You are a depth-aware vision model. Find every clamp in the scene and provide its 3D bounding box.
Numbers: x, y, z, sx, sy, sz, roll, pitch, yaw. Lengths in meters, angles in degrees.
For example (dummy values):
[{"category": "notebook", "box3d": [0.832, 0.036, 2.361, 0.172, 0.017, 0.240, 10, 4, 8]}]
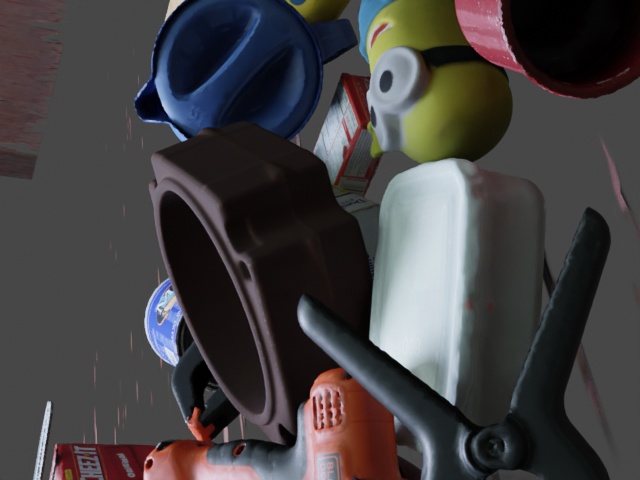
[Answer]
[{"category": "clamp", "box3d": [-0.085, 0.088, 0.888, 0.120, 0.039, 0.171, -1, 45, 32]}, {"category": "clamp", "box3d": [0.095, 0.093, 0.526, 0.210, 0.165, 0.036, 69, -167, 14]}]

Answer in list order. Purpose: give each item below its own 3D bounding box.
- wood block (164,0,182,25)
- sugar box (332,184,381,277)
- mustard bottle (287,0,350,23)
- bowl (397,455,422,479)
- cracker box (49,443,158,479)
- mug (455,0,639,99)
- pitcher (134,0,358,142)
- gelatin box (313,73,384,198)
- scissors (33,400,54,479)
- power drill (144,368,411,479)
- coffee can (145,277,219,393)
[{"category": "wood block", "box3d": [-0.110, -0.203, 1.158, 0.206, 0.090, 0.090, -114, 37, -55]}, {"category": "sugar box", "box3d": [-0.005, 0.001, 0.822, 0.176, 0.048, 0.093, 27, 130, 58]}, {"category": "mustard bottle", "box3d": [0.009, -0.238, 0.900, 0.192, 0.058, 0.096, 129, 145, -55]}, {"category": "bowl", "box3d": [0.047, 0.204, 0.661, 0.162, 0.055, 0.162, -173, 90, -69]}, {"category": "cracker box", "box3d": [-0.110, 0.247, 0.837, 0.072, 0.213, 0.164, -131, 51, -63]}, {"category": "mug", "box3d": [0.126, -0.131, 0.536, 0.117, 0.093, 0.081, -49, 20, 3]}, {"category": "pitcher", "box3d": [-0.070, -0.136, 0.931, 0.243, 0.149, 0.145, -170, 102, -81]}, {"category": "gelatin box", "box3d": [0.024, -0.076, 0.849, 0.073, 0.030, 0.089, -104, 29, -47]}, {"category": "scissors", "box3d": [-0.213, 0.221, 0.787, 0.096, 0.016, 0.202, -108, 31, -47]}, {"category": "power drill", "box3d": [-0.024, 0.177, 0.623, 0.188, 0.057, 0.184, -18, 67, 39]}, {"category": "coffee can", "box3d": [-0.106, 0.086, 1.035, 0.140, 0.102, 0.103, -170, 88, -69]}]
